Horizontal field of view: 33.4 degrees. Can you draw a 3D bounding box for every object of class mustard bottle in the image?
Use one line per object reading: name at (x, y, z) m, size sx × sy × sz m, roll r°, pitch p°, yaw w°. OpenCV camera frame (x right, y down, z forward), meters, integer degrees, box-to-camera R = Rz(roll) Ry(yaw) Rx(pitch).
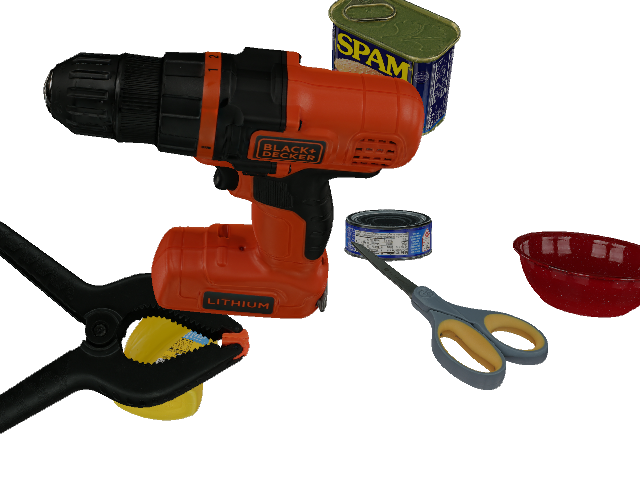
mustard bottle at (-0.170, 0.132, 1.236) m, size 0.096 × 0.058 × 0.191 m, roll 5°, pitch 26°, yaw 4°

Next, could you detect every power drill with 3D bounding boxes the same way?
power drill at (-0.051, -0.027, 0.576) m, size 0.184 × 0.057 × 0.188 m, roll 6°, pitch -33°, yaw -7°

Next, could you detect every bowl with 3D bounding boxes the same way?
bowl at (0.276, 0.038, 1.099) m, size 0.162 × 0.055 × 0.162 m, roll 5°, pitch 17°, yaw -2°

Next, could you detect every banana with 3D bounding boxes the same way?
banana at (-0.103, 0.067, 0.954) m, size 0.198 × 0.069 × 0.037 m, roll -20°, pitch 27°, yaw 13°

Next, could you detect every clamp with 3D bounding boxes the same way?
clamp at (-0.156, 0.058, 0.742) m, size 0.210 × 0.164 × 0.036 m, roll -4°, pitch -19°, yaw -4°

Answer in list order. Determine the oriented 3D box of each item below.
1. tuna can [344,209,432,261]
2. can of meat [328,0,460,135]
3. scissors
tuna can at (0.066, -0.006, 1.042) m, size 0.086 × 0.034 × 0.086 m, roll 0°, pitch 13°, yaw 0°
can of meat at (0.055, -0.139, 0.845) m, size 0.102 × 0.084 × 0.057 m, roll 30°, pitch 54°, yaw 24°
scissors at (0.101, 0.048, 0.824) m, size 0.096 × 0.016 × 0.202 m, roll -4°, pitch 31°, yaw -19°
